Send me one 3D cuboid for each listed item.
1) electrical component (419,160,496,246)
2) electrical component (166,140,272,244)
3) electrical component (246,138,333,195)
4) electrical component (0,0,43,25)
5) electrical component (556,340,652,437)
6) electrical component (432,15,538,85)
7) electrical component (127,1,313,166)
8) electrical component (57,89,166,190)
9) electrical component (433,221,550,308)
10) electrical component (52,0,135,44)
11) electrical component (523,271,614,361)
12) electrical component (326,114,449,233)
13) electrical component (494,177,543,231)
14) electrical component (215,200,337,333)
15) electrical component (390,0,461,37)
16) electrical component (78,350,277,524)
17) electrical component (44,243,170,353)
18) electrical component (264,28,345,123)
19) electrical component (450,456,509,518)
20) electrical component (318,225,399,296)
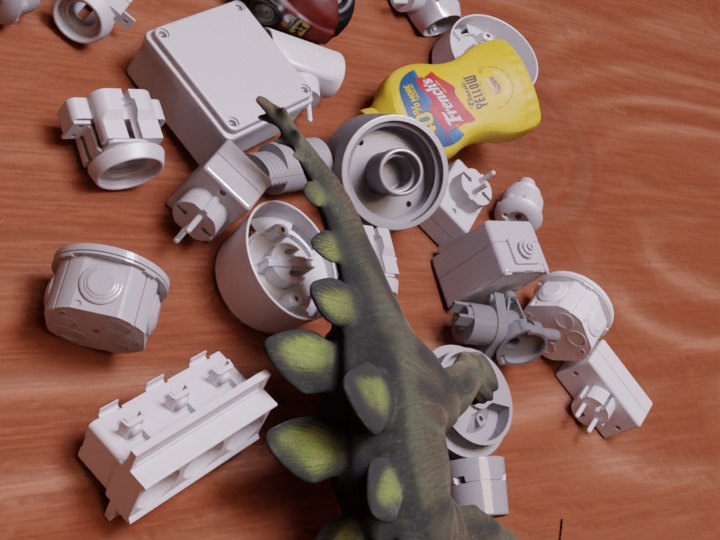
[{"bbox_3d":[0.096,-0.070,1.002,0.047,0.077,0.065,45,47,-13],"label":"electrical component"},{"bbox_3d":[-0.117,-0.048,0.820,0.047,0.066,0.076,44,48,-13],"label":"electrical component"},{"bbox_3d":[-0.067,-0.085,0.897,0.081,0.043,0.043,-14,78,-43],"label":"electrical component"},{"bbox_3d":[-0.255,-0.214,0.806,0.048,0.048,0.062,53,39,-6],"label":"electrical component"},{"bbox_3d":[0.228,0.125,1.034,0.083,0.047,0.076,52,47,-7],"label":"electrical component"},{"bbox_3d":[0.126,-0.213,1.109,0.099,0.064,0.099,19,57,-32],"label":"electrical component"},{"bbox_3d":[-0.113,-0.153,0.878,0.108,0.056,0.109,52,45,4],"label":"electrical component"},{"bbox_3d":[-0.179,-0.096,0.800,0.078,0.058,0.057,-6,70,-42],"label":"electrical component"},{"bbox_3d":[0.121,-0.010,0.979,0.062,0.096,0.061,-1,65,-41],"label":"electrical component"},{"bbox_3d":[-0.209,-0.209,0.841,0.066,0.048,0.055,39,41,-18],"label":"electrical component"},{"bbox_3d":[0.197,0.045,1.027,0.080,0.080,0.051,49,52,-9],"label":"electrical component"},{"bbox_3d":[0.025,-0.083,0.929,0.108,0.060,0.108,-1,93,-20],"label":"electrical component"},{"bbox_3d":[0.163,-0.069,1.082,0.048,0.048,0.062,41,41,-17],"label":"electrical component"},{"bbox_3d":[-0.063,-0.001,0.843,0.099,0.064,0.099,18,58,-32],"label":"electrical component"},{"bbox_3d":[0.057,-0.283,1.102,0.079,0.043,0.077,-14,78,-43],"label":"electrical component"},{"bbox_3d":[-0.125,0.109,0.734,0.063,0.078,0.121,44,43,17],"label":"electrical component"},{"bbox_3d":[-0.174,0.019,0.731,0.080,0.080,0.051,25,59,-28],"label":"electrical component"},{"bbox_3d":[-0.055,-0.167,0.949,0.077,0.043,0.079,12,61,-35],"label":"electrical component"},{"bbox_3d":[0.095,0.182,0.890,0.055,0.055,0.047,7,68,-37],"label":"electrical component"},{"bbox_3d":[0.000,0.000,0.900,0.078,0.058,0.057,6,65,-49],"label":"electrical component"}]
